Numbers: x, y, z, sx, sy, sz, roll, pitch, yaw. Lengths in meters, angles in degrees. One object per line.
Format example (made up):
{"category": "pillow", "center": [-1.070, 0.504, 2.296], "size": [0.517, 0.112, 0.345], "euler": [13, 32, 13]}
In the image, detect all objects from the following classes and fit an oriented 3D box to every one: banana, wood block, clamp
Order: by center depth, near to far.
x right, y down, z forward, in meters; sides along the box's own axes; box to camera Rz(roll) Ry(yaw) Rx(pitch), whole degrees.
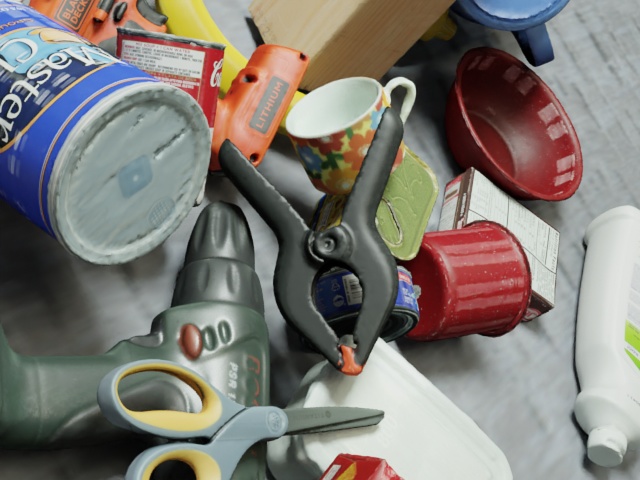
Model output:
{"category": "clamp", "center": [-0.004, 0.001, 0.676], "size": [0.039, 0.120, 0.171], "euler": [46, 42, -73]}
{"category": "banana", "center": [-0.063, -0.137, 0.802], "size": [0.197, 0.069, 0.037], "euler": [50, 0, -13]}
{"category": "wood block", "center": [0.049, -0.213, 0.829], "size": [0.090, 0.206, 0.090], "euler": [4, 51, -47]}

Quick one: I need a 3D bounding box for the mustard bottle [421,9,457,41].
{"category": "mustard bottle", "center": [0.047, -0.233, 0.963], "size": [0.191, 0.058, 0.096], "euler": [26, 51, -27]}

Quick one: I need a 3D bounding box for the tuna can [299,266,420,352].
{"category": "tuna can", "center": [0.025, 0.049, 0.736], "size": [0.085, 0.086, 0.034], "euler": [8, 60, -38]}

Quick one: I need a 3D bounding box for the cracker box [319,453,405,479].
{"category": "cracker box", "center": [0.051, 0.251, 0.595], "size": [0.213, 0.072, 0.164], "euler": [44, 67, -11]}

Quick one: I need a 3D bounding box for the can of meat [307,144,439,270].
{"category": "can of meat", "center": [0.032, -0.012, 0.783], "size": [0.057, 0.084, 0.102], "euler": [40, 44, -15]}

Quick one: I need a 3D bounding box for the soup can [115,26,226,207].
{"category": "soup can", "center": [-0.099, -0.076, 0.661], "size": [0.068, 0.069, 0.102], "euler": [2, 101, -41]}

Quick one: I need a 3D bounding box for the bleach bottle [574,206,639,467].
{"category": "bleach bottle", "center": [0.265, 0.087, 0.942], "size": [0.102, 0.068, 0.250], "euler": [39, 46, -12]}

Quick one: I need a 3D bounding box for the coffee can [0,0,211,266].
{"category": "coffee can", "center": [-0.144, -0.062, 0.587], "size": [0.140, 0.103, 0.102], "euler": [31, 31, 32]}

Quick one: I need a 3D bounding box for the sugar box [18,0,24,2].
{"category": "sugar box", "center": [-0.259, -0.127, 0.632], "size": [0.093, 0.048, 0.176], "euler": [42, 40, -13]}

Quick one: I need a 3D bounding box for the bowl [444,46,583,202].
{"category": "bowl", "center": [0.167, -0.095, 0.979], "size": [0.161, 0.055, 0.162], "euler": [22, 51, -30]}

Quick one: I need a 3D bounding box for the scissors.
{"category": "scissors", "center": [-0.035, 0.120, 0.594], "size": [0.201, 0.016, 0.096], "euler": [22, 56, -35]}

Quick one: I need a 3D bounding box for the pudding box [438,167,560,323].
{"category": "pudding box", "center": [0.154, 0.004, 0.915], "size": [0.113, 0.039, 0.090], "euler": [35, 45, -21]}

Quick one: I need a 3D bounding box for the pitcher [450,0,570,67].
{"category": "pitcher", "center": [0.170, -0.241, 0.958], "size": [0.149, 0.145, 0.242], "euler": [23, 17, -1]}

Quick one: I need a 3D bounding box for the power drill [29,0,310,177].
{"category": "power drill", "center": [-0.102, -0.142, 0.729], "size": [0.187, 0.057, 0.184], "euler": [30, 78, -24]}

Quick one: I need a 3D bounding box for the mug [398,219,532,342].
{"category": "mug", "center": [0.093, 0.027, 0.819], "size": [0.081, 0.093, 0.117], "euler": [-5, 36, -38]}
